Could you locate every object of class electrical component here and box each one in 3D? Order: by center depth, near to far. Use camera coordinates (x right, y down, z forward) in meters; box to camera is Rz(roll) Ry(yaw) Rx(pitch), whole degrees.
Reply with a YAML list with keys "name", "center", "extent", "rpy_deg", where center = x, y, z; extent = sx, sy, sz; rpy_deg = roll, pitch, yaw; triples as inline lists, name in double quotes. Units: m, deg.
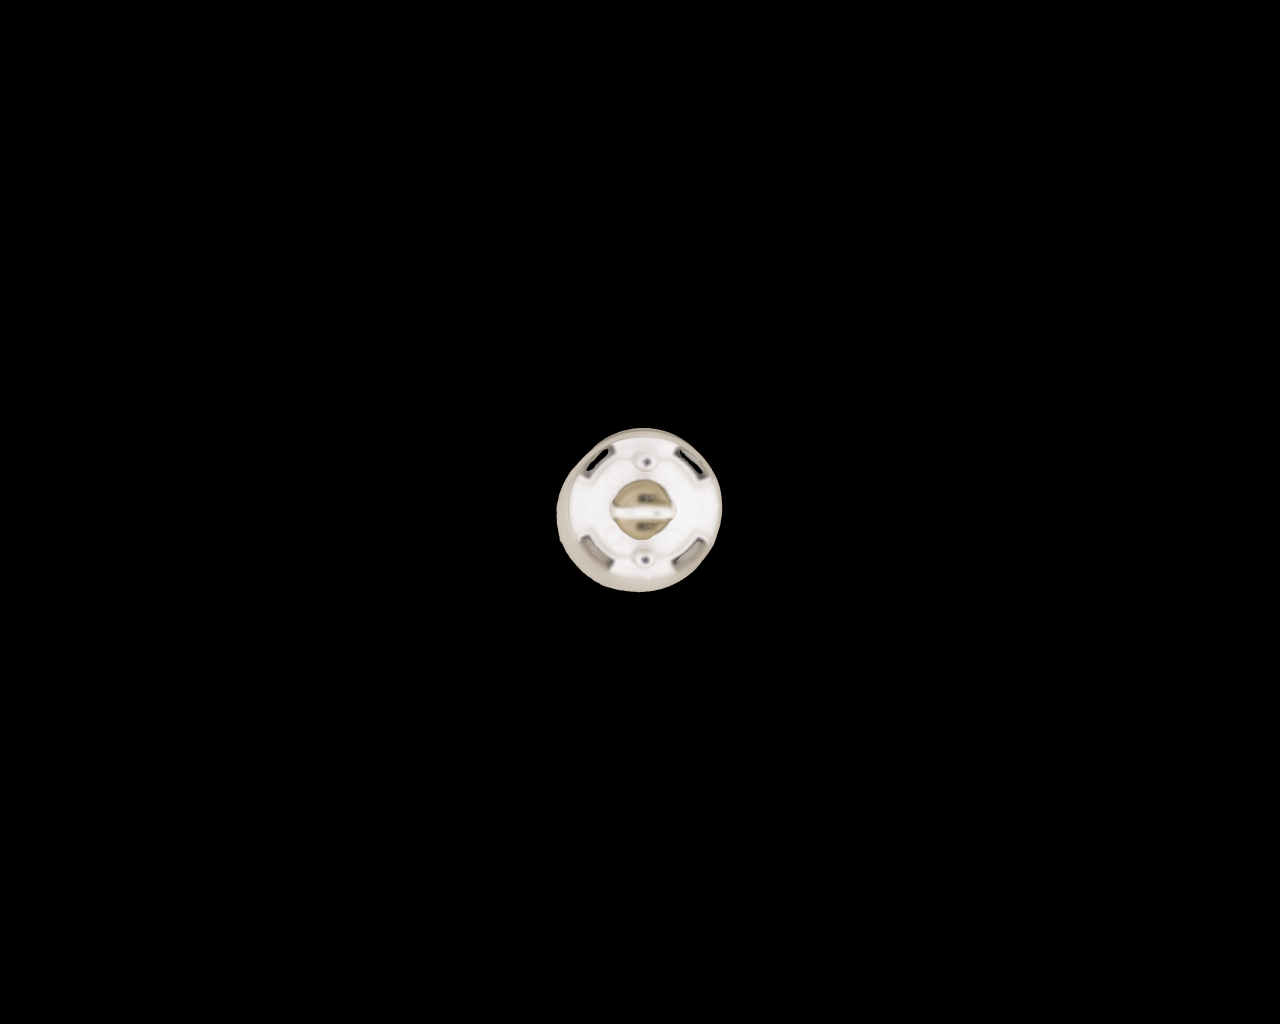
- name: "electrical component"
  center: [0.001, -0.003, 0.650]
  extent: [0.099, 0.099, 0.064]
  rpy_deg: [0, 13, 0]
